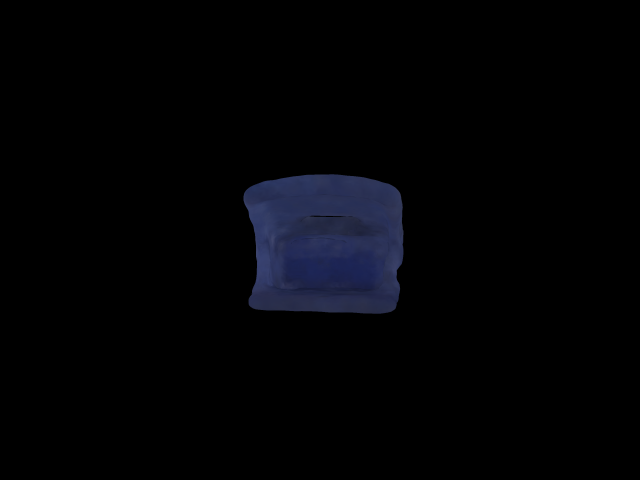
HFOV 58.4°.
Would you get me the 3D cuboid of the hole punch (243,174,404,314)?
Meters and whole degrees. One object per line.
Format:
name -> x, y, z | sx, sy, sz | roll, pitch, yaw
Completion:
hole punch -> 0.004, 0.001, 0.400 | 0.108, 0.091, 0.101 | 1, 5, 8
